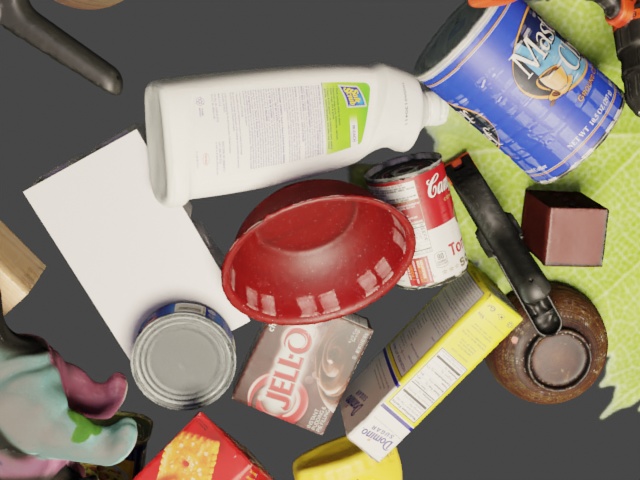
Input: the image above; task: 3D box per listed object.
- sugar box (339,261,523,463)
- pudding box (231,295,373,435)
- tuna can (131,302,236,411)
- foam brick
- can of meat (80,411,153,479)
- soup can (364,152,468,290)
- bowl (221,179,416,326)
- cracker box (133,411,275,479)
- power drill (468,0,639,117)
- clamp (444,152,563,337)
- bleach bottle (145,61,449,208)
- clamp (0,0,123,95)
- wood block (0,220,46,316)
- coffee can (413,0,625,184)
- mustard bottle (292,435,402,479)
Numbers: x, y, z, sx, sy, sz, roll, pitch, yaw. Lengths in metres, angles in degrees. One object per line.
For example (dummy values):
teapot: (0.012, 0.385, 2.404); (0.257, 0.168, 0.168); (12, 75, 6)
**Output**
sugar box: (0.093, 0.105, 0.934); (0.048, 0.093, 0.176); (39, 100, -12)
pudding box: (-0.017, 0.106, 0.954); (0.090, 0.039, 0.113); (23, 101, -9)
tuna can: (-0.112, 0.095, 0.883); (0.086, 0.034, 0.086); (-1, 105, -4)
foam brick: (0.209, -0.011, 0.919); (0.053, 0.078, 0.051); (1, 104, -6)
can of meat: (-0.206, 0.201, 0.958); (0.102, 0.057, 0.084); (8, 106, -6)
soup can: (0.083, -0.016, 0.913); (0.068, 0.068, 0.102); (-16, 106, 0)
bowl: (-0.006, 0.001, 0.872); (0.162, 0.055, 0.162); (-10, 141, -8)
cracker box: (-0.140, 0.251, 0.894); (0.213, 0.164, 0.072); (-44, 73, -9)
power drill: (0.201, -0.193, 0.821); (0.187, 0.057, 0.184); (12, 69, -29)
clamp: (0.156, 0.005, 0.903); (0.039, 0.171, 0.120); (-24, 146, 2)
bleach bottle: (-0.011, -0.090, 0.865); (0.250, 0.068, 0.102); (-7, 102, -22)
clamp: (-0.258, -0.183, 0.857); (0.164, 0.036, 0.210); (-13, 104, 8)
wood block: (-0.336, -0.012, 0.874); (0.091, 0.090, 0.206); (-41, 103, 7)
coffee can: (0.162, -0.128, 0.870); (0.140, 0.103, 0.103); (39, 99, -13)
mustard bottle: (0.045, 0.277, 0.993); (0.096, 0.058, 0.191); (-19, 106, -10)
